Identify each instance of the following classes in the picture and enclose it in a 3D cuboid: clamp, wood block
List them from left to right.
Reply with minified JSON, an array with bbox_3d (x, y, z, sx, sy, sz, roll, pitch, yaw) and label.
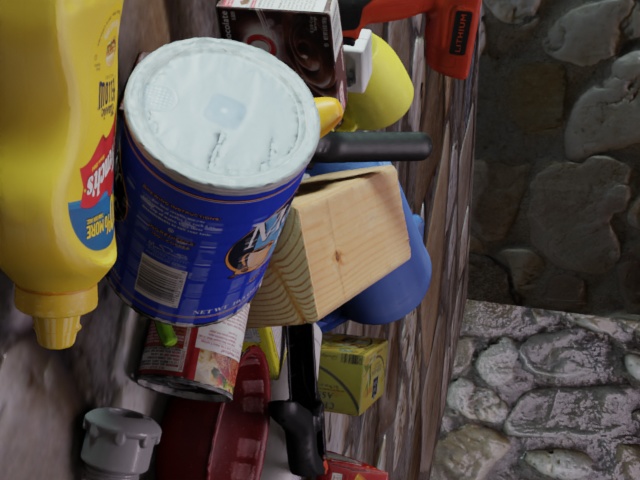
[{"bbox_3d":[-0.017,0.156,0.930,0.120,0.039,0.171,-67,153,-54],"label":"clamp"},{"bbox_3d":[-0.009,-0.075,0.868,0.209,0.165,0.036,0,85,-68],"label":"clamp"},{"bbox_3d":[-0.005,0.001,0.885,0.205,0.090,0.091,-27,108,-63],"label":"wood block"}]

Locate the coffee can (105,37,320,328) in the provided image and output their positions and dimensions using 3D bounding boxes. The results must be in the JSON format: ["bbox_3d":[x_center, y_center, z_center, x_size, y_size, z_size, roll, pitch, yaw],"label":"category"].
[{"bbox_3d":[-0.066,-0.029,0.603,0.140,0.103,0.102,114,-6,-52],"label":"coffee can"}]

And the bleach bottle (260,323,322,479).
[{"bbox_3d":[-0.036,0.178,1.051,0.102,0.068,0.250,73,25,-63],"label":"bleach bottle"}]

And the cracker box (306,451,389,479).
[{"bbox_3d":[0.002,0.304,1.102,0.214,0.072,0.164,155,-55,-76],"label":"cracker box"}]

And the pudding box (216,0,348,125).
[{"bbox_3d":[-0.027,-0.146,0.844,0.113,0.090,0.039,83,17,-45],"label":"pudding box"}]

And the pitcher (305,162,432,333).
[{"bbox_3d":[0.038,-0.001,1.170,0.242,0.145,0.149,64,22,-61],"label":"pitcher"}]

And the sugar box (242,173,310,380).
[{"bbox_3d":[-0.042,0.030,0.977,0.093,0.048,0.176,79,18,-45],"label":"sugar box"}]

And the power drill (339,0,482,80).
[{"bbox_3d":[0.036,-0.172,0.908,0.057,0.187,0.184,-109,-161,-47],"label":"power drill"}]

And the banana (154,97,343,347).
[{"bbox_3d":[-0.065,-0.025,0.711,0.198,0.070,0.037,-55,167,-3],"label":"banana"}]

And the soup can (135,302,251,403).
[{"bbox_3d":[-0.085,0.056,0.746,0.068,0.068,0.102,63,35,-69],"label":"soup can"}]

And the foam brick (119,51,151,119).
[{"bbox_3d":[-0.079,-0.082,0.673,0.051,0.078,0.053,77,22,-55],"label":"foam brick"}]

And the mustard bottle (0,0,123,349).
[{"bbox_3d":[-0.128,-0.039,0.518,0.096,0.058,0.192,-83,177,-75],"label":"mustard bottle"}]

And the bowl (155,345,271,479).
[{"bbox_3d":[-0.085,0.158,0.827,0.162,0.055,0.162,7,90,-78],"label":"bowl"}]
